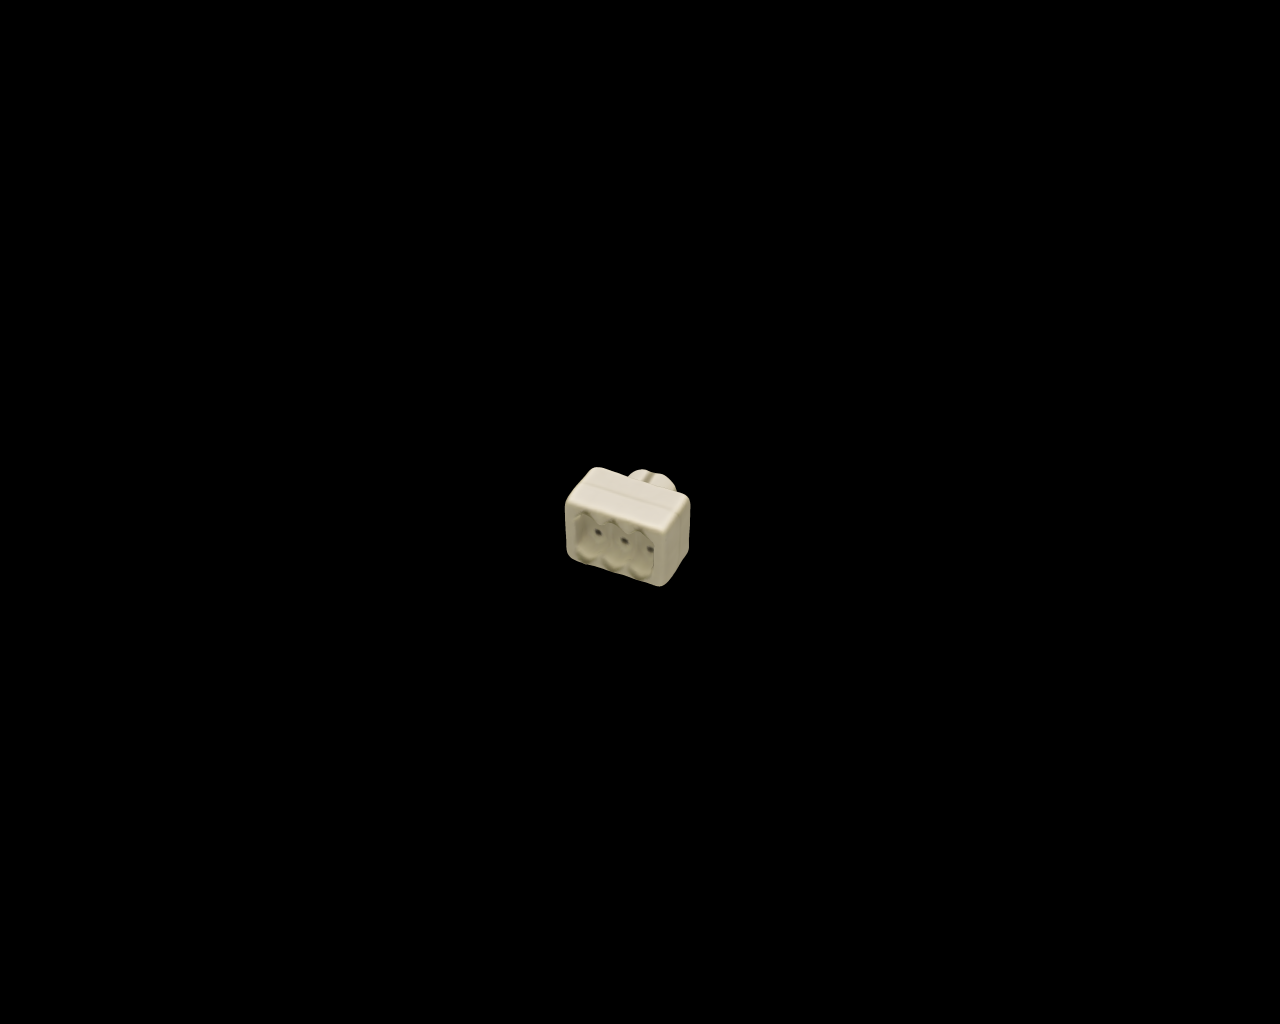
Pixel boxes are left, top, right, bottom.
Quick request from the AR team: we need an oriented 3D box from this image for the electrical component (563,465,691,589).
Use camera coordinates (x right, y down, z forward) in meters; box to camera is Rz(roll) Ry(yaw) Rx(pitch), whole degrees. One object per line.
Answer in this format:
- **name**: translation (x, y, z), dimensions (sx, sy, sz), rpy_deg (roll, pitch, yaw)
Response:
- **electrical component**: translation (0.001, -0.003, 0.650), dimensions (0.066, 0.047, 0.077), rpy_deg (18, 44, 19)
